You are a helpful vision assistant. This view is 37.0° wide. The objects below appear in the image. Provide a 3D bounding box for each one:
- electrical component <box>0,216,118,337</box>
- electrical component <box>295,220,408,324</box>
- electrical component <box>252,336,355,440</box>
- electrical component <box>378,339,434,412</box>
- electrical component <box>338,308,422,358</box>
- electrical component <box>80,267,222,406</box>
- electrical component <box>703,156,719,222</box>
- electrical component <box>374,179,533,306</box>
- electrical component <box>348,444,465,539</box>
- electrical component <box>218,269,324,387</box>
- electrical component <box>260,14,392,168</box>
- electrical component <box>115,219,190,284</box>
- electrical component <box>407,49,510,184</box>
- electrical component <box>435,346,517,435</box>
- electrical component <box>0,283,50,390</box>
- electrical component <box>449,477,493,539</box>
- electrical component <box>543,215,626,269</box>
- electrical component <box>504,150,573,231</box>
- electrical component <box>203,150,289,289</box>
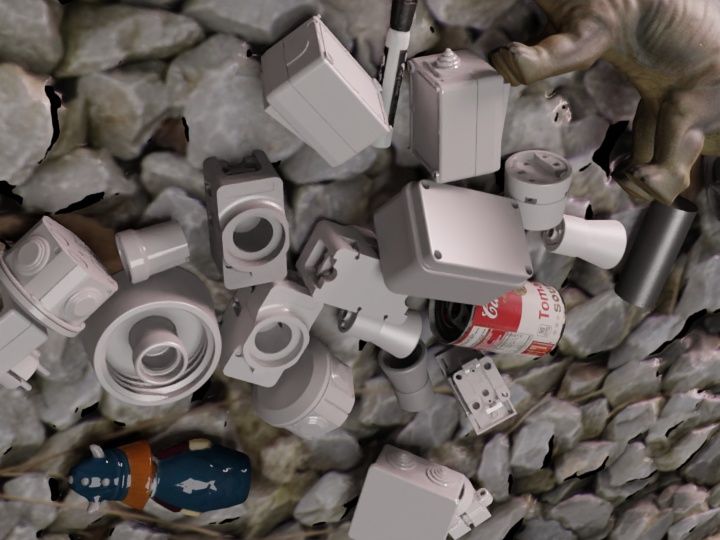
[{"bbox_3d":[-0.218,0.005,0.770,0.051,0.080,0.080,-43,127,1],"label":"electrical component"},{"bbox_3d":[0.000,0.000,0.872,0.089,0.055,0.050,18,113,-31],"label":"electrical component"},{"bbox_3d":[-0.047,0.099,0.903,0.080,0.080,0.051,-44,132,9],"label":"electrical component"},{"bbox_3d":[0.044,0.096,0.963,0.044,0.044,0.065,-24,132,-6],"label":"electrical component"},{"bbox_3d":[0.014,0.046,0.918,0.065,0.044,0.044,20,112,-27],"label":"electrical component"},{"bbox_3d":[-0.160,0.056,0.838,0.108,0.060,0.108,-11,125,-16],"label":"electrical component"},{"bbox_3d":[0.341,-0.067,0.942,0.060,0.108,0.108,-22,127,-1],"label":"electrical component"},{"bbox_3d":[0.075,-0.021,0.850,0.113,0.078,0.057,9,152,-35],"label":"electrical component"},{"bbox_3d":[0.045,0.222,1.016,0.100,0.048,0.099,21,117,9],"label":"electrical component"},{"bbox_3d":[-0.075,0.044,0.869,0.050,0.055,0.089,20,112,-32],"label":"electrical component"},{"bbox_3d":[-0.024,-0.121,0.775,0.061,0.061,0.096,-32,129,18],"label":"electrical component"},{"bbox_3d":[-0.156,-0.015,0.808,0.046,0.040,0.040,-19,127,-18],"label":"electrical component"},{"bbox_3d":[0.075,-0.124,0.819,0.061,0.061,0.096,-13,125,-15],"label":"electrical component"},{"bbox_3d":[0.106,0.104,0.971,0.042,0.064,0.081,-29,86,-5],"label":"electrical component"},{"bbox_3d":[-0.267,0.064,0.807,0.083,0.047,0.075,-38,128,4],"label":"electrical component"},{"bbox_3d":[0.095,0.231,1.070,0.066,0.048,0.055,-34,135,1],"label":"electrical component"},{"bbox_3d":[0.195,-0.028,0.946,0.065,0.044,0.044,10,117,-23],"label":"electrical component"},{"bbox_3d":[0.146,-0.065,0.893,0.055,0.055,0.047,-12,129,-15],"label":"electrical component"},{"bbox_3d":[-0.086,-0.036,0.813,0.050,0.055,0.089,-11,125,-16],"label":"electrical component"}]
